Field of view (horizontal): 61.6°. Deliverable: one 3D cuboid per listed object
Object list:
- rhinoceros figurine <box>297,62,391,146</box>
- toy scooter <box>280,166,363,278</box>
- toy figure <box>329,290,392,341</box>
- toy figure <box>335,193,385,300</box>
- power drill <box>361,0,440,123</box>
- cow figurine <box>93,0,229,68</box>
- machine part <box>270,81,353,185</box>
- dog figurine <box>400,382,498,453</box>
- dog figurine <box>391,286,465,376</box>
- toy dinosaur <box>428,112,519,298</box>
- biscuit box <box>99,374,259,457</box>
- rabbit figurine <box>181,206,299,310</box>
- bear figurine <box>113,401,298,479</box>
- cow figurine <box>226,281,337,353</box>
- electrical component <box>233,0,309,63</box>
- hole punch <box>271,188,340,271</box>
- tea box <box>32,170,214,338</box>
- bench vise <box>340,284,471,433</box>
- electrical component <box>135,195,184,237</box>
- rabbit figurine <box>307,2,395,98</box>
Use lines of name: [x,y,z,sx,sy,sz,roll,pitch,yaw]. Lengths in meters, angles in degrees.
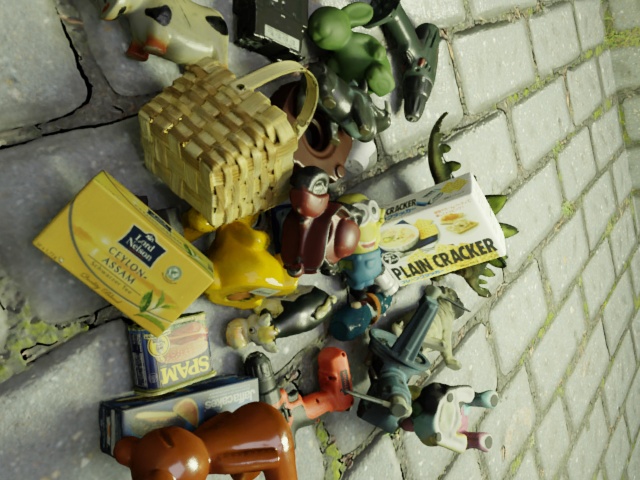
rhinoceros figurine: [0.041,-0.214,0.864,0.190,0.073,0.112,21,58,-41]
toy scooter: [-0.001,-0.002,0.710,0.183,0.075,0.135,44,56,-60]
toy figure: [0.076,0.127,0.956,0.058,0.064,0.154,47,39,14]
toy figure: [0.062,0.009,0.936,0.082,0.089,0.180,-27,115,-56]
power drill: [0.172,-0.381,1.079,0.207,0.086,0.232,39,59,-33]
cow figurine: [-0.202,-0.288,0.678,0.195,0.086,0.127,10,83,-45]
machine part: [-0.018,-0.173,0.882,0.179,0.056,0.179,7,81,-46]
dog figurine: [0.200,0.312,0.972,0.191,0.219,0.108,14,74,-26]
dog figurine: [0.213,0.153,1.085,0.172,0.121,0.190,49,40,-36]
toy dinosaur: [0.280,-0.041,1.082,0.470,0.199,0.105,56,48,-30]
biscuit box: [-0.172,0.219,0.688,0.202,0.059,0.062,-1,88,-47]
rabbit figurine: [-0.124,-0.001,0.739,0.162,0.122,0.173,14,63,-35]
bear figurine: [-0.124,0.262,0.611,0.196,0.120,0.131,-10,106,-43]
cow figurine: [-0.053,0.119,0.794,0.167,0.098,0.068,-28,113,-44]
electrical component: [-0.075,-0.352,0.835,0.115,0.058,0.134,10,80,-47]
hole punch: [-0.018,-0.010,0.862,0.116,0.092,0.142,-19,100,-75]
tea box: [-0.213,0.016,0.603,0.169,0.068,0.098,42,94,-19]
bench vise: [0.138,0.186,0.896,0.240,0.129,0.223,-62,173,8]
electrical component: [-0.212,-0.006,0.662,0.045,0.078,0.102,-26,113,-69]
rabbit figurine: [0.050,-0.336,0.917,0.170,0.121,0.159,41,53,-40]
